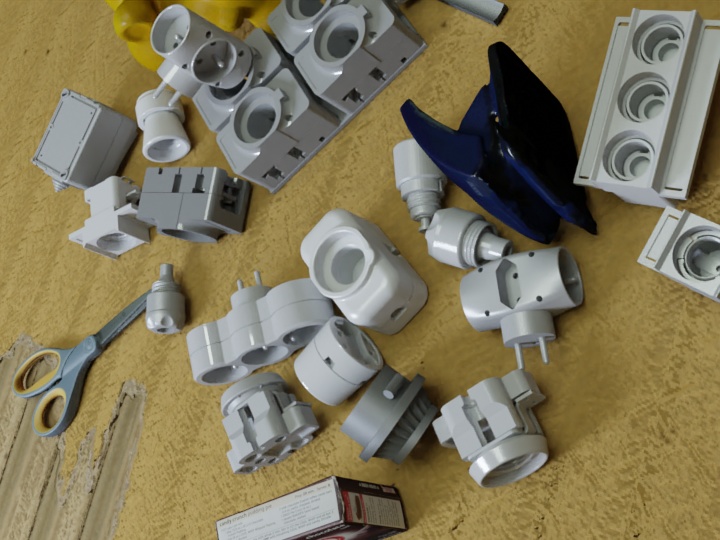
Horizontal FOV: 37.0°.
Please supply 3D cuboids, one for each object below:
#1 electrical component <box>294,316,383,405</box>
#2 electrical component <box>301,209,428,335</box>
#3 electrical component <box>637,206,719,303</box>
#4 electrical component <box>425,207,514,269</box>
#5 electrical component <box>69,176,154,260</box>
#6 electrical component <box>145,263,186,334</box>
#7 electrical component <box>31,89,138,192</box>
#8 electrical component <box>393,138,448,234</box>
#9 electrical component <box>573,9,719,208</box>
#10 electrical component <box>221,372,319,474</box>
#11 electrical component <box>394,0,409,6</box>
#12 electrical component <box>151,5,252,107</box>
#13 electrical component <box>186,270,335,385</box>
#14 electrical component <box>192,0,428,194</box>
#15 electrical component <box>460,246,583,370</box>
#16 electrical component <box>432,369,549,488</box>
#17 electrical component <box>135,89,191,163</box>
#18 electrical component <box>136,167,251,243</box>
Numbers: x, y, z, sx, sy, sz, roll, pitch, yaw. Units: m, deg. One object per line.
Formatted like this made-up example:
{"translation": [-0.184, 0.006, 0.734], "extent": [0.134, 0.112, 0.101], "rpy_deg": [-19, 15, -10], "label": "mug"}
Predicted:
{"translation": [-0.018, 0.072, 0.835], "extent": [0.047, 0.055, 0.055], "rpy_deg": [-46, 57, 19], "label": "electrical component"}
{"translation": [0.000, 0.000, 0.839], "extent": [0.053, 0.059, 0.095], "rpy_deg": [-47, 57, 14], "label": "electrical component"}
{"translation": [0.227, -0.004, 0.688], "extent": [0.081, 0.064, 0.042], "rpy_deg": [31, 96, 36], "label": "electrical component"}
{"translation": [0.084, -0.021, 0.799], "extent": [0.062, 0.043, 0.043], "rpy_deg": [19, 88, 34], "label": "electrical component"}
{"translation": [-0.232, -0.051, 1.018], "extent": [0.081, 0.042, 0.063], "rpy_deg": [-23, 62, 26], "label": "electrical component"}
{"translation": [-0.174, 0.025, 0.963], "extent": [0.035, 0.035, 0.061], "rpy_deg": [-14, 68, 30], "label": "electrical component"}
{"translation": [-0.268, -0.117, 1.047], "extent": [0.062, 0.061, 0.096], "rpy_deg": [28, 93, 35], "label": "electrical component"}
{"translation": [0.048, -0.067, 0.837], "extent": [0.040, 0.040, 0.078], "rpy_deg": [-15, 70, 30], "label": "electrical component"}
{"translation": [0.202, -0.108, 0.732], "extent": [0.079, 0.063, 0.121], "rpy_deg": [12, 84, 35], "label": "electrical component"}
{"translation": [-0.077, 0.119, 0.859], "extent": [0.078, 0.058, 0.057], "rpy_deg": [-37, 63, 21], "label": "electrical component"}
{"translation": [0.037, -0.312, 0.892], "extent": [0.089, 0.062, 0.150], "rpy_deg": [-26, 62, 23], "label": "electrical component"}
{"translation": [-0.141, -0.170, 0.892], "extent": [0.079, 0.077, 0.044], "rpy_deg": [-50, 56, 13], "label": "electrical component"}
{"translation": [-0.086, 0.037, 0.890], "extent": [0.138, 0.052, 0.073], "rpy_deg": [-26, 64, 26], "label": "electrical component"}
{"translation": [-0.050, -0.171, 0.918], "extent": [0.186, 0.060, 0.105], "rpy_deg": [-42, 58, 17], "label": "electrical component"}
{"translation": [0.117, 0.031, 0.763], "extent": [0.077, 0.043, 0.079], "rpy_deg": [-18, 68, 29], "label": "electrical component"}
{"translation": [0.096, 0.114, 0.746], "extent": [0.078, 0.058, 0.057], "rpy_deg": [-36, 57, 21], "label": "electrical component"}
{"translation": [-0.185, -0.135, 1.007], "extent": [0.045, 0.045, 0.055], "rpy_deg": [-27, 63, 25], "label": "electrical component"}
{"translation": [-0.149, -0.057, 0.959], "extent": [0.089, 0.050, 0.055], "rpy_deg": [3, 79, 34], "label": "electrical component"}
